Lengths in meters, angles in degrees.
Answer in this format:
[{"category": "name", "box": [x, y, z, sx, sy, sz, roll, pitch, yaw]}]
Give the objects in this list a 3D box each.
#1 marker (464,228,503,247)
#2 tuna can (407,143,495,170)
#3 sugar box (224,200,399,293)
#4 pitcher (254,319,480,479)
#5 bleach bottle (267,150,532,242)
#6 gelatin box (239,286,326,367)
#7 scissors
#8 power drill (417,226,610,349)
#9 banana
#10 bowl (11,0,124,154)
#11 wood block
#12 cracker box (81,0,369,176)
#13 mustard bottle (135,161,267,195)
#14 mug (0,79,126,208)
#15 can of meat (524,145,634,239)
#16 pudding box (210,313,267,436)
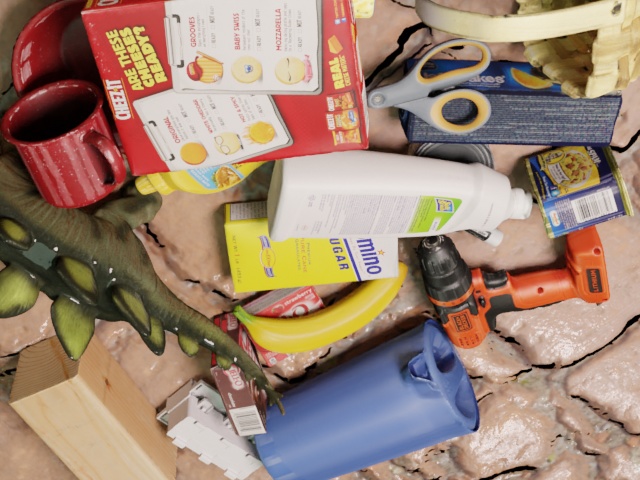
[{"category": "marker", "box": [0.140, -0.026, 1.118, 0.121, 0.020, 0.020, 27, 120, -21]}, {"category": "tuna can", "box": [0.130, -0.079, 1.070, 0.086, 0.034, 0.086, -1, 126, -2]}, {"category": "sugar box", "box": [-0.007, 0.001, 1.114, 0.176, 0.048, 0.093, -5, 126, 2]}, {"category": "pitcher", "box": [0.054, 0.199, 1.222, 0.243, 0.145, 0.149, -25, 112, 19]}, {"category": "bleach bottle", "box": [0.080, -0.038, 1.035, 0.250, 0.068, 0.103, 4, 145, -10]}, {"category": "gelatin box", "box": [-0.037, 0.089, 1.175, 0.089, 0.030, 0.073, -29, 123, 0]}, {"category": "scissors", "box": [0.068, -0.116, 0.974, 0.202, 0.016, 0.096, -26, 110, 11]}, {"category": "power drill", "box": [0.204, 0.035, 1.129, 0.188, 0.057, 0.184, -15, 141, 10]}, {"category": "banana", "box": [0.007, 0.080, 1.143, 0.197, 0.037, 0.069, -16, 121, -15]}, {"category": "bowl", "box": [-0.196, -0.160, 0.978, 0.162, 0.055, 0.162, -1, 127, -2]}, {"category": "wood block", "box": [-0.253, 0.208, 1.224, 0.090, 0.091, 0.206, -23, 124, 12]}, {"category": "cracker box", "box": [-0.073, -0.150, 0.906, 0.214, 0.072, 0.164, -6, 128, 7]}, {"category": "mustard bottle", "box": [-0.098, -0.095, 1.029, 0.192, 0.058, 0.096, -29, 134, 17]}, {"category": "mug", "box": [-0.214, -0.079, 0.939, 0.117, 0.093, 0.081, 18, 142, 33]}, {"category": "can of meat", "box": [0.254, -0.054, 1.055, 0.084, 0.102, 0.057, -18, 124, 12]}, {"category": "pudding box", "box": [-0.089, 0.149, 1.190, 0.039, 0.090, 0.113, -10, 126, 5]}]
